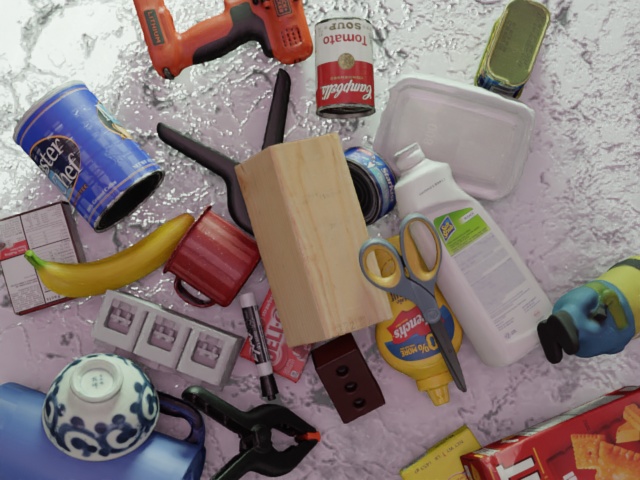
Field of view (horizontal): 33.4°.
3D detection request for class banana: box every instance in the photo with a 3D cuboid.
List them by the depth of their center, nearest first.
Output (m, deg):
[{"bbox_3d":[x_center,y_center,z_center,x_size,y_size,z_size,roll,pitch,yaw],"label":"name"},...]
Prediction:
[{"bbox_3d":[-0.226,0.023,1.185,0.197,0.070,0.037,-16,43,-29],"label":"banana"}]

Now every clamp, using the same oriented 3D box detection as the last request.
[{"bbox_3d":[-0.076,0.206,1.144,0.039,0.171,0.120,-18,80,45],"label":"clamp"},{"bbox_3d":[-0.064,-0.083,1.211,0.164,0.036,0.210,-32,88,-6],"label":"clamp"}]

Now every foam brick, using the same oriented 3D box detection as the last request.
[{"bbox_3d":[0.030,0.151,1.169,0.053,0.051,0.078,-27,109,2],"label":"foam brick"}]

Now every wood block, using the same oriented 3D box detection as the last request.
[{"bbox_3d":[-0.007,0.001,1.140,0.090,0.091,0.206,-15,87,-30],"label":"wood block"}]

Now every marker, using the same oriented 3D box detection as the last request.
[{"bbox_3d":[-0.067,0.117,1.175,0.020,0.020,0.121,-14,86,2],"label":"marker"}]

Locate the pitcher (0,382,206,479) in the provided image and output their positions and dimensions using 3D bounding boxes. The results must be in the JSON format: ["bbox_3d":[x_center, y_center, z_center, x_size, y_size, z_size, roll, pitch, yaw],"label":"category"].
[{"bbox_3d":[-0.250,0.236,1.160,0.243,0.149,0.145,21,112,7],"label":"pitcher"}]

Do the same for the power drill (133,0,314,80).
[{"bbox_3d":[-0.115,-0.272,1.216,0.187,0.057,0.184,-16,86,2],"label":"power drill"}]

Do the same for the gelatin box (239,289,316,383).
[{"bbox_3d":[-0.040,0.106,1.199,0.073,0.030,0.089,25,87,4],"label":"gelatin box"}]

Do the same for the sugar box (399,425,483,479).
[{"bbox_3d":[0.173,0.302,1.167,0.093,0.048,0.176,-35,84,0],"label":"sugar box"}]

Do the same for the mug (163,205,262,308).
[{"bbox_3d":[-0.120,0.030,1.186,0.081,0.093,0.117,34,118,0],"label":"mug"}]

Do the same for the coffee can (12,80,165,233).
[{"bbox_3d":[-0.256,-0.093,1.188,0.103,0.103,0.140,-42,85,-1],"label":"coffee can"}]

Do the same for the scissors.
[{"bbox_3d":[0.096,0.073,1.113,0.096,0.016,0.202,-8,103,-1],"label":"scissors"}]

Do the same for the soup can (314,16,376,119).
[{"bbox_3d":[0.028,-0.192,1.199,0.068,0.068,0.102,-2,85,3],"label":"soup can"}]

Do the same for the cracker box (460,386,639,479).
[{"bbox_3d":[0.280,0.266,1.126,0.213,0.072,0.164,-20,84,-14],"label":"cracker box"}]

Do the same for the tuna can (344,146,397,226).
[{"bbox_3d":[0.042,-0.058,1.179,0.086,0.086,0.033,52,48,5],"label":"tuna can"}]

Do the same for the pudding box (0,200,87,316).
[{"bbox_3d":[-0.316,0.021,1.215,0.090,0.039,0.113,-17,88,-1],"label":"pudding box"}]

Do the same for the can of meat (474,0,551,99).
[{"bbox_3d":[0.213,-0.210,1.182,0.057,0.084,0.102,20,87,3],"label":"can of meat"}]

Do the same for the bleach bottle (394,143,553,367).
[{"bbox_3d":[0.159,0.007,1.146,0.102,0.068,0.251,-33,96,-24],"label":"bleach bottle"}]

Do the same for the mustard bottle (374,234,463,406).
[{"bbox_3d":[0.104,0.090,1.179,0.096,0.058,0.191,-18,86,2],"label":"mustard bottle"}]
